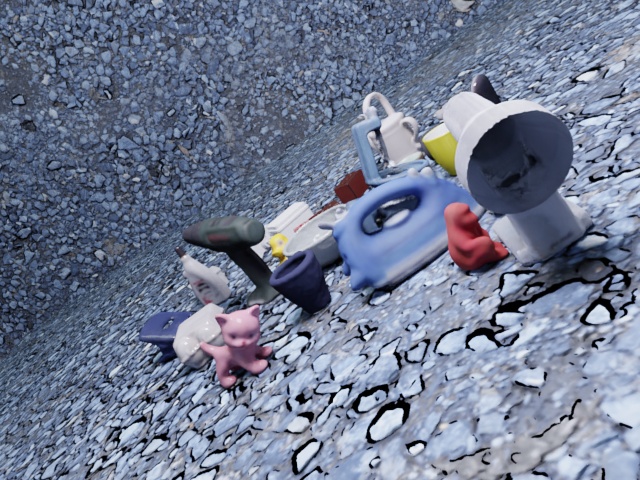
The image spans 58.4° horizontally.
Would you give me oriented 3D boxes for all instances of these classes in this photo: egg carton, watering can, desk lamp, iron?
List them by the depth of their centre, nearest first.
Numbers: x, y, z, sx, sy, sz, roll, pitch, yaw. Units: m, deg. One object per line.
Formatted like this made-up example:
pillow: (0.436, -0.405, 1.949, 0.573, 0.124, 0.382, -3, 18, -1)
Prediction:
desk lamp: (0.228, -0.077, 0.686, 0.118, 0.214, 0.203, -33, 16, 10)
iron: (0.128, -0.036, 0.908, 0.258, 0.141, 0.118, -36, 16, 2)
egg carton: (-0.235, 0.191, 1.148, 0.107, 0.069, 0.150, -36, 16, 2)
watering can: (0.161, -0.264, 1.389, 0.172, 0.194, 0.101, -26, 19, 32)

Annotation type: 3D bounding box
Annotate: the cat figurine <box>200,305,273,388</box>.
cat figurine: (-0.139, 0.164, 0.936, 0.127, 0.118, 0.067, -30, 17, 22)

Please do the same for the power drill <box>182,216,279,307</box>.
power drill: (-0.172, 0.037, 1.199, 0.229, 0.209, 0.076, -18, 24, 47)

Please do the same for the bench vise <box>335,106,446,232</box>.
bench vise: (0.106, -0.113, 1.029, 0.208, 0.220, 0.121, -42, 17, -21)

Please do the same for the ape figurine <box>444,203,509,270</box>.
ape figurine: (0.201, -0.010, 0.774, 0.076, 0.092, 0.078, -25, 19, 33)

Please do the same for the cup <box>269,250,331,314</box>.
cup: (-0.025, 0.074, 0.997, 0.091, 0.095, 0.118, -31, 17, 17)

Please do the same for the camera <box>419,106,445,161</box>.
camera: (0.284, -0.244, 1.247, 0.136, 0.101, 0.143, -29, 18, 24)

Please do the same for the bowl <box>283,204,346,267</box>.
bowl: (0.011, 0.004, 1.159, 0.167, 0.075, 0.167, -33, 16, 11)

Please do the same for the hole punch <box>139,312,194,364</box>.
hole punch: (-0.329, 0.202, 1.273, 0.101, 0.091, 0.109, -28, 18, 26)

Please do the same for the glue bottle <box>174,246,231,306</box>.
glue bottle: (-0.293, 0.085, 1.378, 0.078, 0.173, 0.037, -29, 18, 24)

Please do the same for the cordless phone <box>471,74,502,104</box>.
cordless phone: (0.265, -0.151, 0.868, 0.094, 0.185, 0.148, -25, 20, 35)

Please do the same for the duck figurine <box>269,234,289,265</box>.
duck figurine: (-0.075, 0.023, 1.263, 0.077, 0.086, 0.104, -28, 18, 27)
